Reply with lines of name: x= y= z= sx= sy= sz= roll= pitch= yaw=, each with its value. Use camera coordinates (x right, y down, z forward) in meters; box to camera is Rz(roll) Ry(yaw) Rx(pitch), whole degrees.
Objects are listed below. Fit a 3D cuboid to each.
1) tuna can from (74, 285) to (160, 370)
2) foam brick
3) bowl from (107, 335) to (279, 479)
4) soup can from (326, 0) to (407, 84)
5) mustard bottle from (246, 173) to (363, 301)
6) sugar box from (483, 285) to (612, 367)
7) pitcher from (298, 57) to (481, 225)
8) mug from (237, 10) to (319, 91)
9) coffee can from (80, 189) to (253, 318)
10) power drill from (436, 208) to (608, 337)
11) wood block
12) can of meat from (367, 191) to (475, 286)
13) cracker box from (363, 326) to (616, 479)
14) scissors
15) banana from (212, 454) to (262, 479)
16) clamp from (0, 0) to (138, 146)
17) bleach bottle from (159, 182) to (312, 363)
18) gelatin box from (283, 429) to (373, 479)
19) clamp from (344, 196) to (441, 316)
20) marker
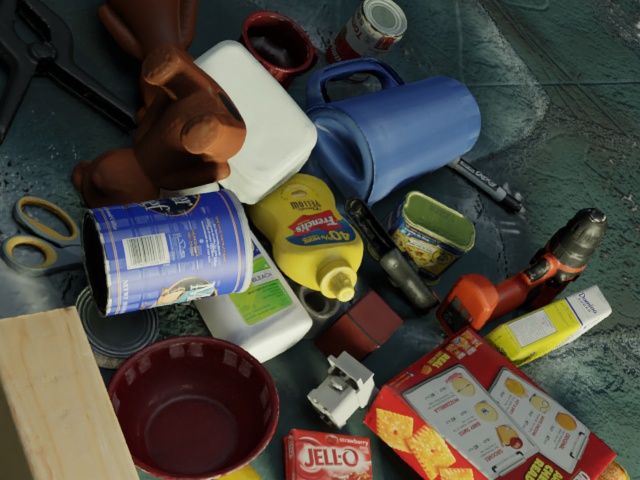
tuna can: x=-0.202 y=0.083 z=1.043 sx=0.086 sy=0.034 sz=0.086 roll=15 pitch=53 yaw=-21
foam brick: x=0.041 y=0.099 z=1.146 sx=0.051 sy=0.078 sz=0.052 roll=46 pitch=50 yaw=3
bowl: x=-0.120 y=0.168 z=0.999 sx=0.162 sy=0.055 sz=0.162 roll=3 pitch=46 yaw=-3
soup can: x=0.060 y=-0.260 z=1.386 sx=0.068 sy=0.102 sz=0.068 roll=15 pitch=55 yaw=-22
mustard bottle: x=-0.007 y=0.001 z=1.149 sx=0.096 sy=0.058 sz=0.192 roll=-5 pitch=37 yaw=-23
sugar box: x=0.256 y=0.111 z=1.254 sx=0.175 sy=0.093 sz=0.048 roll=-15 pitch=68 yaw=-36
pitcher: x=0.084 y=-0.134 z=1.294 sx=0.145 sy=0.149 sz=0.242 roll=37 pitch=40 yaw=26
mug: x=-0.057 y=-0.217 z=1.301 sx=0.117 sy=0.082 sz=0.093 roll=-8 pitch=64 yaw=-34
coffee can: x=-0.147 y=0.011 z=1.014 sx=0.140 sy=0.103 sz=0.103 roll=-10 pitch=64 yaw=-22
power drill: x=0.236 y=0.045 z=1.239 sx=0.187 sy=0.185 sz=0.057 roll=-21 pitch=63 yaw=-29
wood block: x=-0.231 y=0.174 z=0.926 sx=0.090 sy=0.091 sz=0.206 roll=-10 pitch=65 yaw=-36
can of meat: x=0.120 y=-0.003 z=1.258 sx=0.102 sy=0.084 sz=0.057 roll=26 pitch=50 yaw=-13
cracker box: x=0.177 y=0.208 z=1.120 sx=0.214 sy=0.072 sz=0.163 roll=41 pitch=41 yaw=20
scissors: x=-0.233 y=0.031 z=1.072 sx=0.201 sy=0.016 sz=0.096 roll=38 pitch=49 yaw=-2
banana: x=-0.067 y=0.274 z=0.994 sx=0.069 sy=0.037 sz=0.198 roll=-22 pitch=67 yaw=-10
clamp: x=-0.297 y=-0.194 z=1.173 sx=0.164 sy=0.036 sz=0.210 roll=-4 pitch=61 yaw=-32
bleach bottle: x=-0.115 y=0.013 z=1.125 sx=0.102 sy=0.068 sz=0.251 roll=-22 pitch=70 yaw=-38
gelatin box: x=0.008 y=0.232 z=1.068 sx=0.089 sy=0.030 sz=0.073 roll=13 pitch=54 yaw=-23
clamp: x=0.084 y=0.023 z=1.202 sx=0.171 sy=0.039 sz=0.120 roll=52 pitch=9 yaw=-49
marker: x=0.216 y=-0.075 z=1.406 sx=0.121 sy=0.020 sz=0.020 roll=36 pitch=48 yaw=-4
